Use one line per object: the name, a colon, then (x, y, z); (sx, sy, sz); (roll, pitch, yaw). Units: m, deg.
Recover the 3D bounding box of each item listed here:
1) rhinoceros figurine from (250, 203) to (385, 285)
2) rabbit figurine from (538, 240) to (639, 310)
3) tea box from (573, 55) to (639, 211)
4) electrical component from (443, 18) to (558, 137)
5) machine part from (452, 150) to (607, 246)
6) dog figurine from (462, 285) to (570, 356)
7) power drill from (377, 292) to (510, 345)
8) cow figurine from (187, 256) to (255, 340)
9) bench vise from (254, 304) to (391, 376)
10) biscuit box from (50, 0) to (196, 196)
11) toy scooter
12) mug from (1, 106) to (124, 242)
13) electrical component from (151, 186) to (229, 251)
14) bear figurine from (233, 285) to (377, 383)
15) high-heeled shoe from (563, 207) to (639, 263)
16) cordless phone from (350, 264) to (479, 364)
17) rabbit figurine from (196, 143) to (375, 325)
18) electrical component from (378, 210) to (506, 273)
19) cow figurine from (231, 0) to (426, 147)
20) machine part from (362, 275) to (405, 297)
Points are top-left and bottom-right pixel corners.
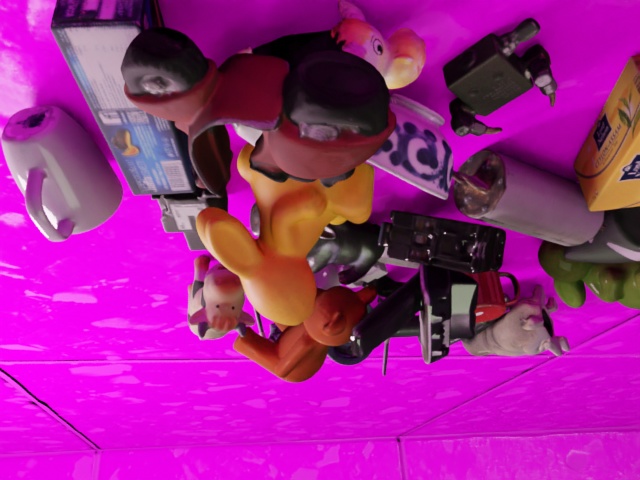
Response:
rhinoceros figurine: (-0.001, -0.002, 0.658); (0.190, 0.073, 0.112); (14, 148, -32)
rabbit figurine: (0.394, 0.030, 0.769); (0.170, 0.121, 0.159); (13, 159, 5)
tea box: (0.328, -0.101, 0.524); (0.098, 0.068, 0.169); (-8, 153, 5)
electrical component: (0.153, -0.133, 0.464); (0.102, 0.045, 0.078); (-25, 147, 34)
machine part: (0.238, -0.044, 0.609); (0.243, 0.079, 0.079); (12, 148, -28)
dog figurine: (0.331, 0.170, 0.980); (0.191, 0.121, 0.172); (-21, 147, 31)
power drill: (0.197, 0.141, 0.964); (0.207, 0.086, 0.232); (-4, 155, -18)
cow figurine: (-0.146, 0.090, 0.756); (0.085, 0.127, 0.195); (3, 154, -19)
bench vise: (0.021, 0.148, 0.874); (0.223, 0.129, 0.241); (5, 169, -32)
biscuit box: (-0.146, -0.114, 0.438); (0.059, 0.063, 0.202); (-3, 153, -4)
toy scooter: (-0.044, -0.075, 0.387); (0.184, 0.075, 0.135); (10, 146, -2)
mug: (-0.244, -0.060, 0.490); (0.081, 0.109, 0.107); (-2, 139, 9)
electrical component: (-0.139, -0.035, 0.602); (0.075, 0.048, 0.119); (-4, 152, 0)
bear figurine: (-0.019, 0.110, 0.724); (0.132, 0.120, 0.195); (40, 138, 11)
high-heeled shoe: (0.406, -0.040, 0.616); (0.249, 0.086, 0.145); (-30, 162, 14)
cordless phone: (0.117, 0.118, 0.709); (0.184, 0.089, 0.146); (-32, 134, -27)
rabbit figurine: (-0.035, -0.002, 0.525); (0.162, 0.173, 0.122); (8, -175, -23)
electrical component: (0.141, 0.001, 0.640); (0.134, 0.058, 0.115); (11, -178, 34)
cow figurine: (-0.007, -0.133, 0.423); (0.167, 0.068, 0.098); (-23, 141, 29)
machine part: (0.134, 0.079, 0.842); (0.139, 0.039, 0.084); (1, 155, 36)
